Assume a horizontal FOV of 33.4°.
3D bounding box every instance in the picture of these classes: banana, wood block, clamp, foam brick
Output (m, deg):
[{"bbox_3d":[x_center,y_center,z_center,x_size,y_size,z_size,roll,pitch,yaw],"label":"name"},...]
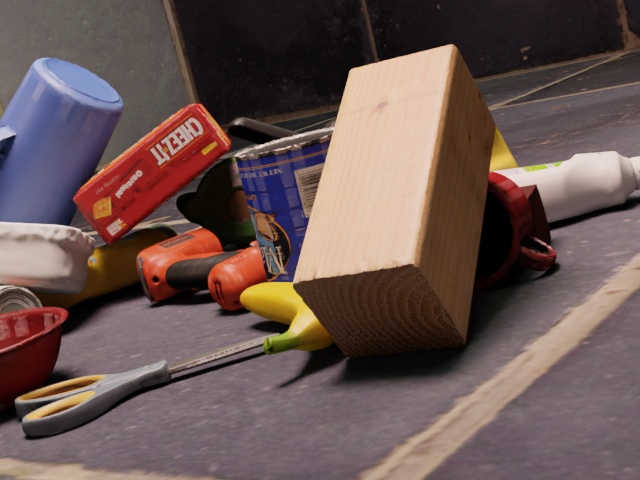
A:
[{"bbox_3d":[-0.018,0.053,0.806,0.069,0.037,0.198,4,4,-9],"label":"banana"},{"bbox_3d":[0.058,-0.030,0.750,0.091,0.090,0.206,-9,46,28],"label":"wood block"},{"bbox_3d":[0.006,-0.090,1.170,0.209,0.164,0.036,-31,-1,-33],"label":"clamp"},{"bbox_3d":[0.152,-0.012,0.919,0.078,0.051,0.053,-10,11,23],"label":"foam brick"}]

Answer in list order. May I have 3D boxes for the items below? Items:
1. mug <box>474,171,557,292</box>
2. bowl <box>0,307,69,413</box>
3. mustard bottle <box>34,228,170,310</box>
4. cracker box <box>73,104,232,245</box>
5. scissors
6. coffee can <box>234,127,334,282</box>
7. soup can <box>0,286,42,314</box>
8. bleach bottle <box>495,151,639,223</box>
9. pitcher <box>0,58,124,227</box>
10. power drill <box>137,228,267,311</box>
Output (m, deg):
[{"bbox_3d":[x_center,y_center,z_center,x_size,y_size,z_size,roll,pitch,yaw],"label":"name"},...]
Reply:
[{"bbox_3d":[0.133,-0.007,0.851,0.117,0.093,0.081,23,18,17],"label":"mug"},{"bbox_3d":[-0.273,0.105,0.852,0.162,0.055,0.162,-14,10,2],"label":"bowl"},{"bbox_3d":[-0.261,0.040,1.183,0.191,0.058,0.096,-21,14,-35],"label":"mustard bottle"},{"bbox_3d":[-0.182,-0.081,1.204,0.164,0.072,0.214,-39,7,2],"label":"cracker box"},{"bbox_3d":[-0.128,0.105,0.771,0.202,0.016,0.096,-13,11,5],"label":"scissors"},{"bbox_3d":[-0.007,-0.017,0.913,0.103,0.140,0.103,-14,10,2],"label":"coffee can"},{"bbox_3d":[-0.321,0.079,1.029,0.102,0.068,0.068,-5,14,42],"label":"soup can"},{"bbox_3d":[0.187,-0.040,0.998,0.251,0.068,0.102,-11,11,5],"label":"bleach bottle"},{"bbox_3d":[-0.324,-0.076,1.179,0.145,0.243,0.149,28,18,-12],"label":"pitcher"},{"bbox_3d":[-0.077,0.017,1.057,0.188,0.057,0.184,-4,14,45],"label":"power drill"}]
